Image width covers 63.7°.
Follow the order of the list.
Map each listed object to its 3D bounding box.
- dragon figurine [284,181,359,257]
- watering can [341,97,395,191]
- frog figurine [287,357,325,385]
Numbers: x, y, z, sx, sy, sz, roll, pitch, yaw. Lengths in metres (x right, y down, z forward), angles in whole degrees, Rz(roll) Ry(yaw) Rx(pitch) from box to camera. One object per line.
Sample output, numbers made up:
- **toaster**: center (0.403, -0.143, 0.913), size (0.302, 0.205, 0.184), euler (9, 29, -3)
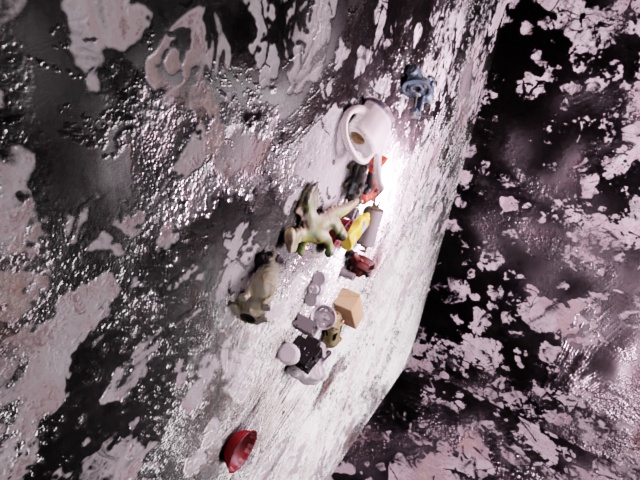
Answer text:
- **dragon figurine**: center (0.005, -0.087, 1.720), size (0.418, 0.123, 0.237), euler (-53, 144, -33)
- **watering can**: center (0.185, -0.351, 1.813), size (0.227, 0.104, 0.341), euler (-57, 134, -19)
- **frog figurine**: center (-0.059, 0.539, 2.074), size (0.160, 0.137, 0.122), euler (-13, 106, -63)
